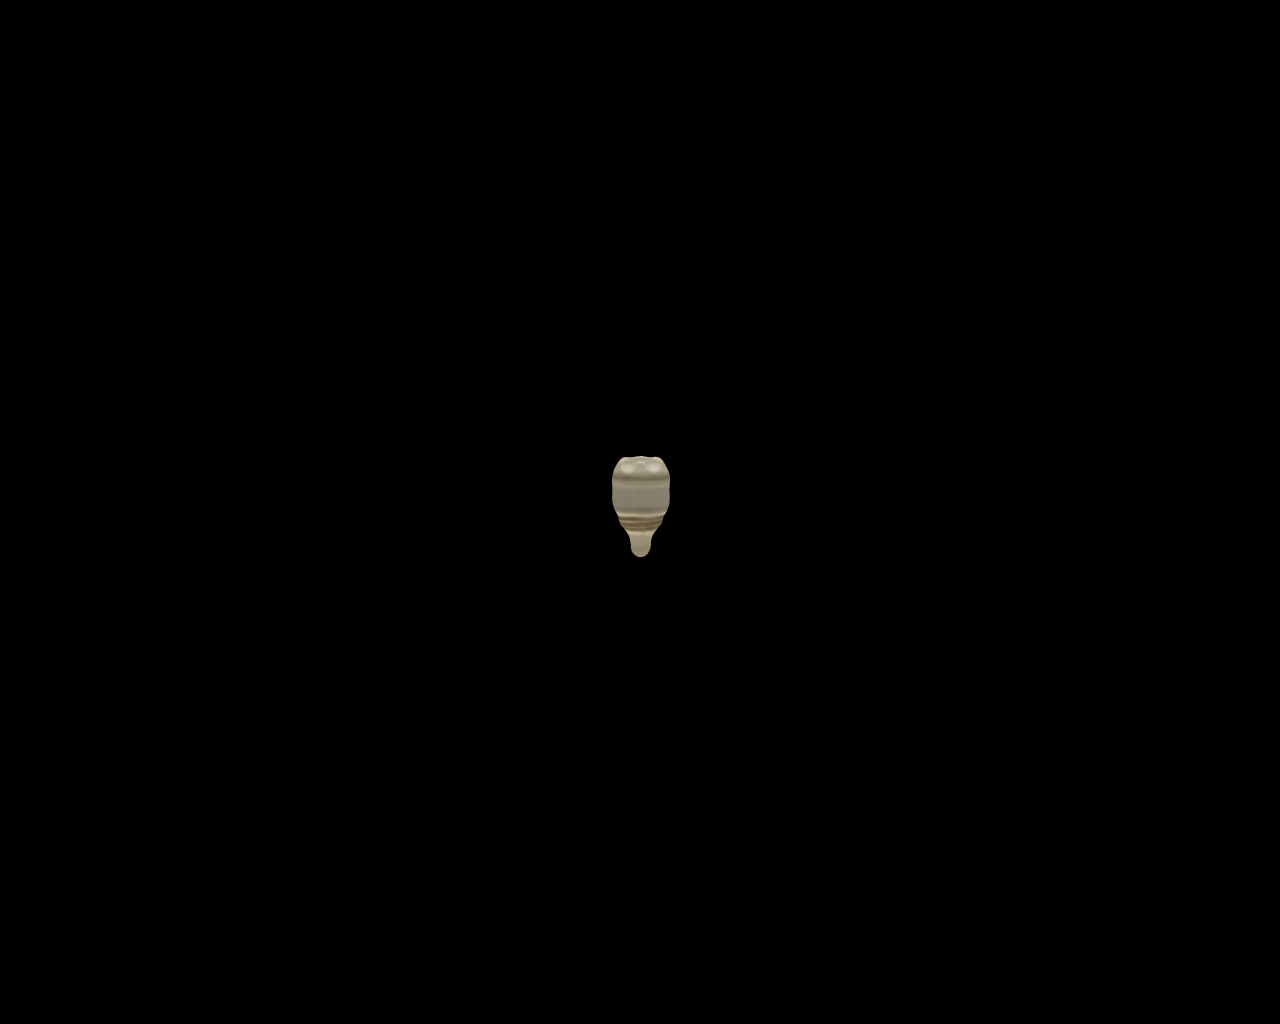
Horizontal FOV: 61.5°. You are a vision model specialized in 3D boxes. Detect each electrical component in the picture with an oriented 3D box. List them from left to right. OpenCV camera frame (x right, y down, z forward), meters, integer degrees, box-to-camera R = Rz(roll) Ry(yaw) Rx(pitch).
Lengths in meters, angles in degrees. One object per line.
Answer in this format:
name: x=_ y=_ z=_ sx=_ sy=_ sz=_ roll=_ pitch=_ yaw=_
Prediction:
electrical component: x=0.001 y=-0.003 z=0.650 sx=0.035 sy=0.061 sz=0.035 roll=0 pitch=7 yaw=0
